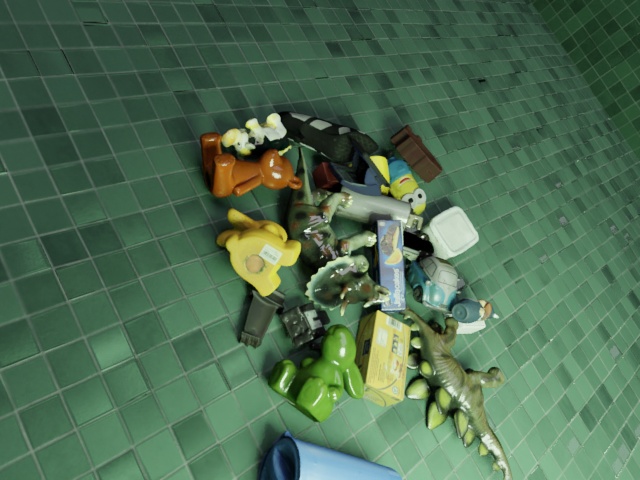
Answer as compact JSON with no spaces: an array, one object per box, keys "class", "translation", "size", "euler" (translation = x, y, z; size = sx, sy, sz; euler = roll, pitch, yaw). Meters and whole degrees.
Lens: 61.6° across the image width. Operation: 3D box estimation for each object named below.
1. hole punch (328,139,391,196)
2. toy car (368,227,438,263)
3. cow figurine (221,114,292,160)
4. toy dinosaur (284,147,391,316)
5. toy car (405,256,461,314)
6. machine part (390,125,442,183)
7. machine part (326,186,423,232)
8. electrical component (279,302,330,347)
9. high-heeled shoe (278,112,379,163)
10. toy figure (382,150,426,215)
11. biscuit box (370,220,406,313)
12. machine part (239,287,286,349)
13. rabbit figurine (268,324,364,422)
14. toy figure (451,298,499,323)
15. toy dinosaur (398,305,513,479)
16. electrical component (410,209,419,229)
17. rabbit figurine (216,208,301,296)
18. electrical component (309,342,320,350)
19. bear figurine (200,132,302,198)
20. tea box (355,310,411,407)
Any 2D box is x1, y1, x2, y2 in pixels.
[{"class":"hole punch","translation":[0.090,-0.152,1.231],"size":[0.115,0.092,0.142],"euler":[43,8,-33]},{"class":"toy car","translation":[0.205,0.008,1.325],"size":[0.201,0.056,0.073],"euler":[18,49,-23]},{"class":"cow figurine","translation":[-0.142,-0.218,1.203],"size":[0.167,0.068,0.098],"euler":[-29,89,-42]},{"class":"toy dinosaur","translation":[-0.003,-0.010,1.152],"size":[0.192,0.131,0.405],"euler":[-26,73,-38]},{"class":"toy car","translation":[0.273,0.093,1.268],"size":[0.109,0.103,0.162],"euler":[21,27,-24]},{"class":"machine part","translation":[0.266,-0.235,1.468],"size":[0.179,0.056,0.179],"euler":[42,22,-22]},{"class":"machine part","translation":[0.123,-0.073,1.260],"size":[0.243,0.079,0.079],"euler":[15,53,1]},{"class":"electrical component","translation":[-0.025,0.164,1.067],"size":[0.075,0.048,0.119],"euler":[63,18,8]},{"class":"high-heeled shoe","translation":[0.013,-0.260,1.315],"size":[0.248,0.086,0.145],"euler":[5,31,-31]},{"class":"toy figure","translation":[0.215,-0.145,1.405],"size":[0.180,0.082,0.089],"euler":[60,13,19]},{"class":"biscuit box","translation":[0.149,0.058,1.179],"size":[0.059,0.063,0.202],"euler":[0,78,-10]},{"class":"machine part","translation":[-0.113,0.142,1.030],"size":[0.084,0.039,0.139],"euler":[39,46,-18]},{"class":"rabbit figurine","translation":[0.020,0.244,0.987],"size":[0.159,0.121,0.170],"euler":[49,66,-34]},{"class":"toy figure","translation":[0.360,0.162,1.235],"size":[0.154,0.057,0.064],"euler":[4,22,-47]},{"class":"toy dinosaur","translation":[0.300,0.332,1.177],"size":[0.198,0.105,0.471],"euler":[-28,73,-35]},{"class":"electrical component","translation":[0.196,-0.062,1.345],"size":[0.102,0.078,0.045],"euler":[28,56,-21]},{"class":"rabbit figurine","translation":[-0.122,0.011,1.057],"size":[0.162,0.121,0.173],"euler":[24,23,0]},{"class":"electrical component","translation":[0.023,0.233,1.084],"size":[0.094,0.021,0.063],"euler":[9,59,-31]},{"class":"bear figurine","translation":[-0.137,-0.153,1.107],"size":[0.196,0.131,0.120],"euler":[-13,48,-20]},{"class":"tea box","translation":[0.126,0.246,1.120],"size":[0.098,0.068,0.170],"euler":[30,52,-18]}]
